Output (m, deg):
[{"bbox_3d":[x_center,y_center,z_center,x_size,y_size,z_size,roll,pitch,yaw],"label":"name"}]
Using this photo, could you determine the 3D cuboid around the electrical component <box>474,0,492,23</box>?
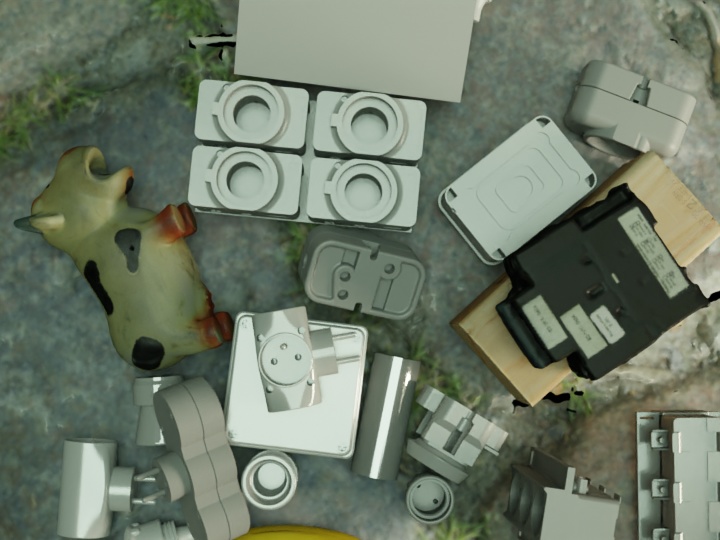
[{"bbox_3d":[0.102,-0.243,0.920,0.035,0.035,0.061,11,90,-1],"label":"electrical component"}]

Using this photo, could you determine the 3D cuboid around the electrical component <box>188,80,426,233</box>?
[{"bbox_3d":[-0.043,-0.094,0.897,0.186,0.060,0.105,5,87,-1],"label":"electrical component"}]

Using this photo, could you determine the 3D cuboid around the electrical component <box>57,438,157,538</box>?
[{"bbox_3d":[-0.207,0.180,0.890,0.079,0.043,0.077,4,86,-2],"label":"electrical component"}]

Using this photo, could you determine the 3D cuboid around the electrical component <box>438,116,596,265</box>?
[{"bbox_3d":[0.130,-0.065,0.901,0.113,0.057,0.078,-39,89,-2],"label":"electrical component"}]

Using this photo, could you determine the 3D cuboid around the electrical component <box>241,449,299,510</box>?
[{"bbox_3d":[-0.073,0.171,0.887,0.045,0.055,0.045,0,88,-1],"label":"electrical component"}]

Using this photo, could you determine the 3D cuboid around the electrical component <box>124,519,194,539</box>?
[{"bbox_3d":[-0.161,0.226,0.889,0.062,0.048,0.048,-17,88,-11],"label":"electrical component"}]

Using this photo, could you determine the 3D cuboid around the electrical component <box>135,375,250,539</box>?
[{"bbox_3d":[-0.141,0.159,0.850,0.074,0.052,0.138,-20,106,-27],"label":"electrical component"}]

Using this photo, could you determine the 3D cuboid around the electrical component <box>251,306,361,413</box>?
[{"bbox_3d":[-0.040,0.066,0.840,0.079,0.044,0.077,-10,88,-1],"label":"electrical component"}]

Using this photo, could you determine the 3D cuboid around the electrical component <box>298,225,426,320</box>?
[{"bbox_3d":[0.000,0.000,0.886,0.095,0.059,0.053,13,105,-14],"label":"electrical component"}]

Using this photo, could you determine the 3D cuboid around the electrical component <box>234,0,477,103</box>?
[{"bbox_3d":[-0.003,-0.208,0.883,0.186,0.060,0.105,7,114,-1],"label":"electrical component"}]

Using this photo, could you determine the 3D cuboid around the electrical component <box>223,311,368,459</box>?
[{"bbox_3d":[-0.053,0.094,0.890,0.109,0.056,0.108,7,87,-1],"label":"electrical component"}]

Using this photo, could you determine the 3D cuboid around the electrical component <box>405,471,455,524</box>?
[{"bbox_3d":[0.056,0.187,0.893,0.040,0.046,0.040,0,87,-1],"label":"electrical component"}]

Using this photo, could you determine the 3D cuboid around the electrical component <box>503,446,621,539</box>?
[{"bbox_3d":[0.160,0.190,0.858,0.063,0.121,0.078,9,87,-3],"label":"electrical component"}]

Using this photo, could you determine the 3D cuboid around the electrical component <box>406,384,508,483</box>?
[{"bbox_3d":[0.074,0.139,0.891,0.078,0.058,0.057,31,86,-4],"label":"electrical component"}]

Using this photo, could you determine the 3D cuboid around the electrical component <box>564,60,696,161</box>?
[{"bbox_3d":[0.225,-0.130,0.908,0.095,0.053,0.059,21,87,0],"label":"electrical component"}]

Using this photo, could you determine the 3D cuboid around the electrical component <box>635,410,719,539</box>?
[{"bbox_3d":[0.272,0.179,0.890,0.079,0.063,0.121,0,87,-1],"label":"electrical component"}]

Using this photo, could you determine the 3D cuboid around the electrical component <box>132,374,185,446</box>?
[{"bbox_3d":[-0.166,0.116,0.893,0.045,0.045,0.055,-4,87,-1],"label":"electrical component"}]
